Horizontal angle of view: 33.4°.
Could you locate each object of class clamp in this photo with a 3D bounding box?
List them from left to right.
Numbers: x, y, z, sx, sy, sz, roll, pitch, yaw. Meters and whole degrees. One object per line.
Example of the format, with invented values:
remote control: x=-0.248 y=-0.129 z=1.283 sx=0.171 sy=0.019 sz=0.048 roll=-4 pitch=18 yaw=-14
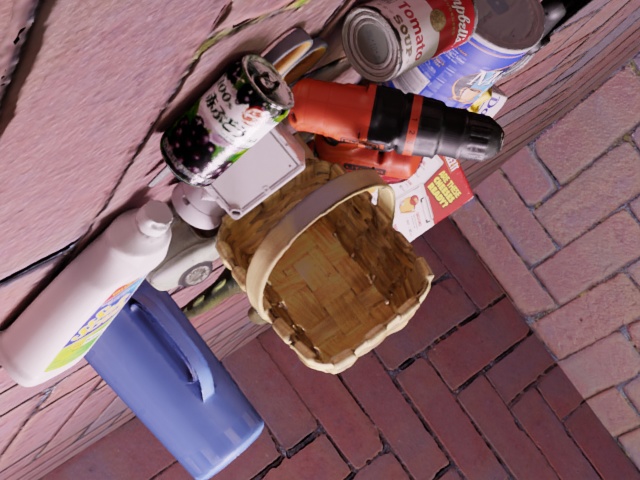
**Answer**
clamp: x=0.208 y=-0.205 z=1.062 sx=0.120 sy=0.039 sz=0.172 roll=-25 pitch=167 yaw=-49

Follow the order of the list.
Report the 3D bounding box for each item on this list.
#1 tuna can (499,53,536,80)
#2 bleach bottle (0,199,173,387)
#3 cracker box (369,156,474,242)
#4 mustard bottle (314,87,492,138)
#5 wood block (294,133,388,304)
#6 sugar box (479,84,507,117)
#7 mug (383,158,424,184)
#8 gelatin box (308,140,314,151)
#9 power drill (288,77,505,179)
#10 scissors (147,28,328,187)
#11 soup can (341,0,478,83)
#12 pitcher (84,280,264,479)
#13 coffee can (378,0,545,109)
tuna can: x=0.207 y=-0.223 z=1.233 sx=0.086 sy=0.034 sz=0.086 roll=-19 pitch=154 yaw=-10
bleach bottle: x=-0.219 y=0.046 z=1.028 sx=0.251 sy=0.068 sz=0.102 roll=-44 pitch=170 yaw=38
cracker box: x=0.082 y=-0.066 z=1.436 sx=0.213 sy=0.072 sz=0.164 roll=-36 pitch=133 yaw=-4
mustard bottle: x=0.094 y=-0.131 z=1.146 sx=0.192 sy=0.058 sz=0.096 roll=-16 pitch=-174 yaw=28
wood block: x=-0.007 y=0.001 z=1.166 sx=0.090 sy=0.206 sz=0.091 roll=-33 pitch=173 yaw=-24
sugar box: x=0.152 y=-0.158 z=1.271 sx=0.093 sy=0.048 sz=0.175 roll=-51 pitch=154 yaw=21
mug: x=0.075 y=-0.124 z=1.298 sx=0.081 sy=0.093 sz=0.117 roll=-11 pitch=123 yaw=-65
gelatin box: x=-0.023 y=-0.082 z=1.279 sx=0.073 sy=0.030 sz=0.089 roll=-36 pitch=175 yaw=-4
power drill: x=0.064 y=-0.097 z=0.965 sx=0.187 sy=0.184 sz=0.057 roll=93 pitch=10 yaw=-85
scissors: x=-0.064 y=-0.112 z=0.899 sx=0.202 sy=0.016 sz=0.096 roll=-41 pitch=172 yaw=38
soup can: x=0.076 y=-0.181 z=0.903 sx=0.102 sy=0.068 sz=0.069 roll=-31 pitch=172 yaw=-35
pitcher: x=-0.177 y=0.163 z=1.280 sx=0.145 sy=0.243 sz=0.149 roll=-40 pitch=179 yaw=11
coffee can: x=0.131 y=-0.185 z=1.013 sx=0.102 sy=0.103 sz=0.141 roll=-32 pitch=172 yaw=-36
